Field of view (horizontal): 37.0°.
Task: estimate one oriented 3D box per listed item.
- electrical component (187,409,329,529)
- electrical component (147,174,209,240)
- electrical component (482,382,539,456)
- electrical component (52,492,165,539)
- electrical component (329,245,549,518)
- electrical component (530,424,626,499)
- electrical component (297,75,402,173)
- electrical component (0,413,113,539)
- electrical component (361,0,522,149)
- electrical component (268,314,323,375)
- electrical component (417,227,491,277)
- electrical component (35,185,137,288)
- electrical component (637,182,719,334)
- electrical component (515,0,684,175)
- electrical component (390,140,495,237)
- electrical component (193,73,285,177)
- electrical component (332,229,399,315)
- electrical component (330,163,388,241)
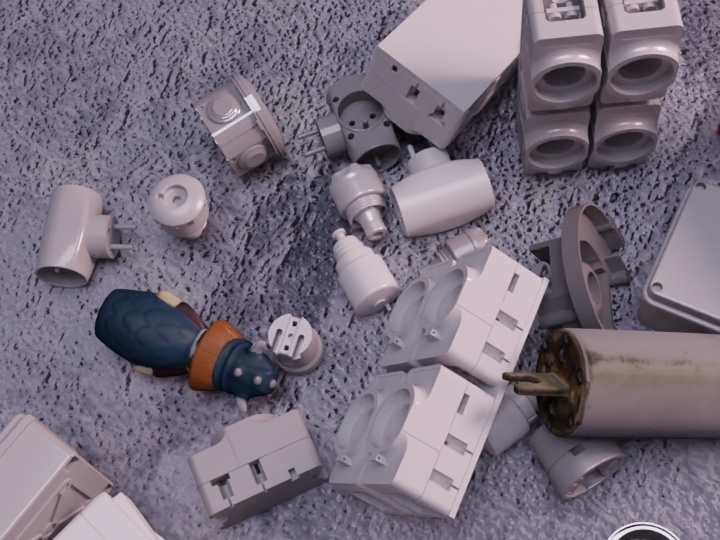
[{"bbox_3d":[-0.077,0.145,0.804,0.089,0.050,0.055,-24,65,-5],"label":"electrical component"},{"bbox_3d":[-0.147,-0.047,0.895,0.048,0.062,0.048,-2,65,5],"label":"electrical component"},{"bbox_3d":[0.114,0.105,0.807,0.078,0.040,0.040,-36,66,-10],"label":"electrical component"},{"bbox_3d":[-0.164,0.213,0.775,0.096,0.061,0.061,39,74,21],"label":"electrical component"},{"bbox_3d":[0.053,0.079,0.781,0.060,0.105,0.186,32,68,-17],"label":"electrical component"},{"bbox_3d":[0.157,0.132,0.783,0.055,0.055,0.047,-29,61,-7],"label":"electrical component"},{"bbox_3d":[-0.014,-0.119,0.924,0.079,0.044,0.077,-20,64,-3],"label":"electrical component"},{"bbox_3d":[-0.244,0.172,0.778,0.056,0.108,0.108,33,72,16],"label":"electrical component"},{"bbox_3d":[0.081,-0.182,0.910,0.089,0.061,0.150,38,57,5],"label":"electrical component"},{"bbox_3d":[-0.051,0.058,0.843,0.040,0.046,0.040,-2,69,5],"label":"electrical component"},{"bbox_3d":[0.076,-0.008,0.868,0.061,0.035,0.035,-26,65,-4],"label":"electrical component"},{"bbox_3d":[-0.228,-0.028,0.905,0.079,0.043,0.077,1,65,7],"label":"electrical component"},{"bbox_3d":[0.270,-0.003,0.831,0.078,0.057,0.113,23,69,16],"label":"electrical component"},{"bbox_3d":[0.180,-0.144,0.835,0.105,0.186,0.060,-5,65,4],"label":"electrical component"},{"bbox_3d":[0.062,-0.075,0.895,0.077,0.043,0.079,-18,64,-2],"label":"electrical component"},{"bbox_3d":[-0.102,-0.123,0.917,0.051,0.080,0.080,-32,66,-3],"label":"electrical component"},{"bbox_3d":[0.000,0.000,0.869,0.040,0.040,0.078,-28,65,-7],"label":"electrical component"},{"bbox_3d":[0.003,-0.054,0.893,0.043,0.043,0.062,-23,66,-5],"label":"electrical component"}]
